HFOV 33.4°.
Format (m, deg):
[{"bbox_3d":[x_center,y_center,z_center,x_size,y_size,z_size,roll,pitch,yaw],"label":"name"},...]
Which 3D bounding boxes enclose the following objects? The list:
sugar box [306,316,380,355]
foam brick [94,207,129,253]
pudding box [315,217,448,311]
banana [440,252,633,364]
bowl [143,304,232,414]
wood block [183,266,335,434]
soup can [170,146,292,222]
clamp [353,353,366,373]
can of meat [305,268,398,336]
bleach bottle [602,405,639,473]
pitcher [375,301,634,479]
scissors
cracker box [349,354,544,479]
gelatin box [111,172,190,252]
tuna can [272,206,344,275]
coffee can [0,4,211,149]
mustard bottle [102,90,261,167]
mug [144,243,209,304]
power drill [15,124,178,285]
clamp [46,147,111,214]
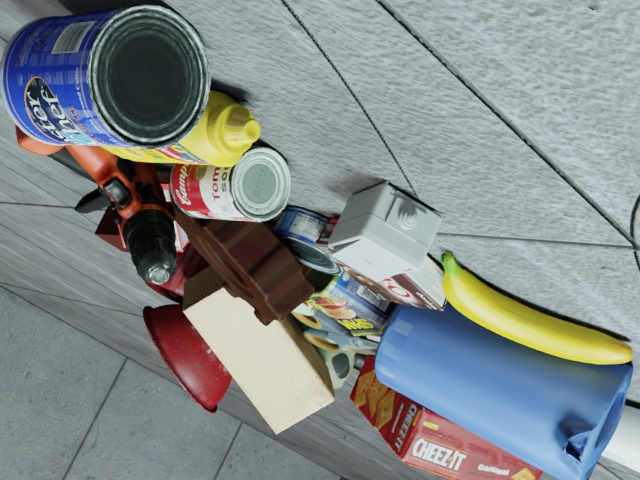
[{"bbox_3d":[0.061,0.108,1.311,0.093,0.048,0.177,38,158,-33],"label":"sugar box"},{"bbox_3d":[-0.245,-0.016,1.380,0.051,0.053,0.078,35,163,-32],"label":"foam brick"},{"bbox_3d":[0.063,0.023,1.032,0.090,0.039,0.113,9,157,49],"label":"pudding box"},{"bbox_3d":[0.192,0.075,1.001,0.198,0.037,0.070,26,165,1],"label":"banana"},{"bbox_3d":[-0.156,0.137,1.349,0.162,0.055,0.162,56,-177,-5],"label":"bowl"},{"bbox_3d":[-0.075,0.124,1.325,0.206,0.091,0.090,56,-172,-22],"label":"wood block"},{"bbox_3d":[-0.081,-0.051,0.967,0.068,0.068,0.102,36,161,-34],"label":"soup can"},{"bbox_3d":[0.079,0.184,1.543,0.171,0.039,0.120,23,164,11],"label":"clamp"},{"bbox_3d":[0.033,0.060,1.176,0.084,0.057,0.102,33,163,-16],"label":"can of meat"},{"bbox_3d":[0.305,0.208,1.214,0.251,0.068,0.102,17,163,38],"label":"bleach bottle"},{"bbox_3d":[0.187,0.142,1.093,0.243,0.145,0.149,24,153,23],"label":"pitcher"},{"bbox_3d":[0.028,0.104,1.255,0.096,0.016,0.202,47,155,-19],"label":"scissors"},{"bbox_3d":[0.142,0.214,1.234,0.164,0.072,0.214,21,-175,-16],"label":"cracker box"},{"bbox_3d":[-0.185,-0.031,1.164,0.073,0.030,0.089,3,124,17],"label":"gelatin box"},{"bbox_3d":[-0.007,0.001,1.087,0.086,0.033,0.086,24,165,7],"label":"tuna can"},{"bbox_3d":[-0.164,-0.121,0.804,0.141,0.102,0.102,8,157,48],"label":"coffee can"},{"bbox_3d":[-0.116,-0.095,0.897,0.192,0.058,0.096,8,163,47],"label":"mustard bottle"},{"bbox_3d":[-0.183,0.035,1.393,0.093,0.081,0.117,36,162,-32],"label":"mug"},{"bbox_3d":[-0.206,-0.059,1.005,0.187,0.057,0.184,52,-173,-38],"label":"power drill"},{"bbox_3d":[-0.237,-0.060,1.238,0.210,0.036,0.164,18,155,20],"label":"clamp"}]
